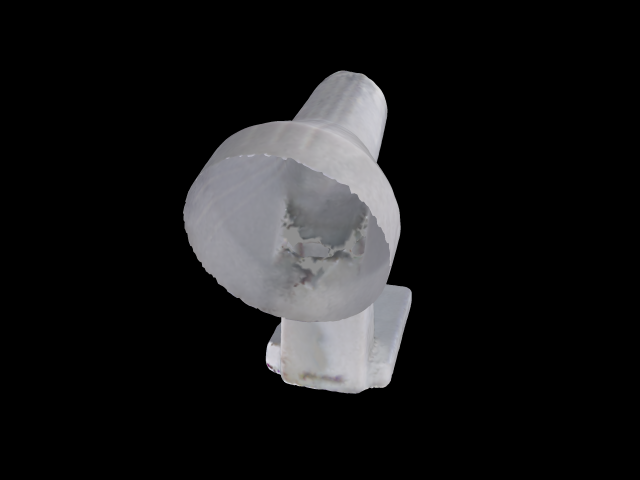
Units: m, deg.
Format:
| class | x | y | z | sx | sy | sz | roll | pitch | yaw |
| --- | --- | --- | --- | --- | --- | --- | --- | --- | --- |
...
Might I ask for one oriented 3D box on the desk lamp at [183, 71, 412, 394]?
| class | x | y | z | sx | sy | sz | roll | pitch | yaw |
| --- | --- | --- | --- | --- | --- | --- | --- | --- | --- |
| desk lamp | 0.004 | 0.001 | 0.400 | 0.117 | 0.214 | 0.203 | 7 | 27 | 14 |
